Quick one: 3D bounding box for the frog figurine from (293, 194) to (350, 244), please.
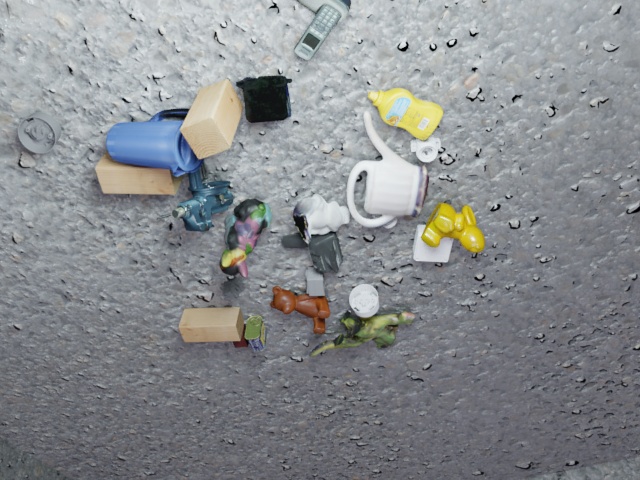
[{"bbox_3d":[0.005,-0.077,1.530,0.161,0.124,0.134,-27,122,-21],"label":"frog figurine"}]

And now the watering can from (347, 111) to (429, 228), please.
[{"bbox_3d":[0.192,-0.179,1.419,0.224,0.106,0.340,5,121,-2],"label":"watering can"}]

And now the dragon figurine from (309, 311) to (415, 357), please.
[{"bbox_3d":[0.171,0.351,1.862,0.240,0.125,0.404,29,127,-30],"label":"dragon figurine"}]
